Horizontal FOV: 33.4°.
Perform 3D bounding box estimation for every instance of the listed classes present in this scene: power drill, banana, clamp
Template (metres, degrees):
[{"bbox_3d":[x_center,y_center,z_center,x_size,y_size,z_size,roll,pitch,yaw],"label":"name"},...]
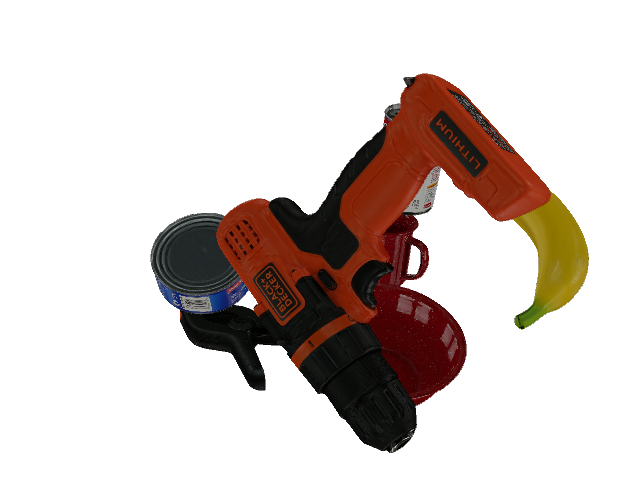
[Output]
[{"bbox_3d":[0.044,0.008,0.643,0.188,0.184,0.057,-43,-18,18],"label":"power drill"},{"bbox_3d":[0.169,-0.008,0.842,0.069,0.037,0.198,-5,36,0],"label":"banana"},{"bbox_3d":[-0.092,0.113,1.236,0.210,0.036,0.164,14,22,29],"label":"clamp"}]

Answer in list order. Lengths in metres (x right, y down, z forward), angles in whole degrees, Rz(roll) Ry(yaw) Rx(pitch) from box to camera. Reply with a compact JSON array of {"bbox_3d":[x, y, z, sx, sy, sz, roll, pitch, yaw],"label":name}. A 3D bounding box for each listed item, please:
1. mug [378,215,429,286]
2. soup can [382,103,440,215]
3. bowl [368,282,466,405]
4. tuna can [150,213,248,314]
[{"bbox_3d":[0.082,0.013,1.332,0.117,0.081,0.093,18,27,26],"label":"mug"},{"bbox_3d":[0.094,-0.086,1.132,0.068,0.102,0.068,6,28,-3],"label":"soup can"},{"bbox_3d":[0.052,0.109,0.995,0.162,0.055,0.162,3,37,-3],"label":"bowl"},{"bbox_3d":[-0.099,0.020,0.905,0.086,0.086,0.034,0,-37,4],"label":"tuna can"}]
